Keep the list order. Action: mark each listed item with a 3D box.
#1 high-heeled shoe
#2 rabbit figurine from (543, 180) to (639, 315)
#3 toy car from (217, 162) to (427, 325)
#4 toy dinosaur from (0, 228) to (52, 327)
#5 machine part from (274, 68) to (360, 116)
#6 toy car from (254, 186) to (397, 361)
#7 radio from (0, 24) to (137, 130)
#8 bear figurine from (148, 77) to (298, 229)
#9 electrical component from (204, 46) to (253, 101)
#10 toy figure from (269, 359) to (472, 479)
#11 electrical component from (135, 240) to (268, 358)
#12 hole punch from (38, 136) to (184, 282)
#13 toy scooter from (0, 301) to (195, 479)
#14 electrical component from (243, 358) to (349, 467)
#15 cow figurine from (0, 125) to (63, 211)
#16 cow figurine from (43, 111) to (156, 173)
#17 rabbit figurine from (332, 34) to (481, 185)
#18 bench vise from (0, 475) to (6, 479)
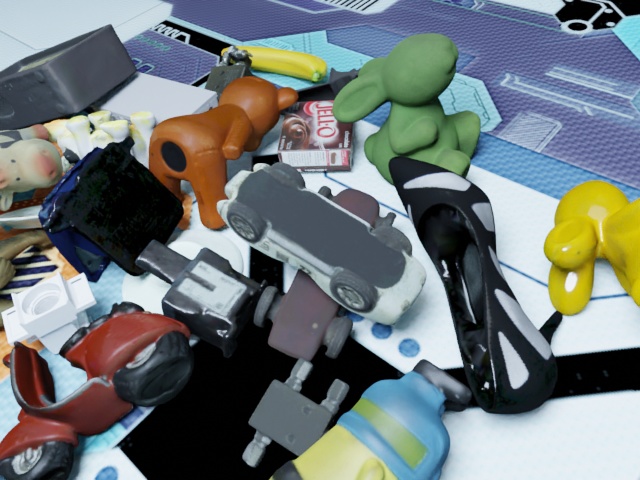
[{"bbox_3d":[0.111,0.030,0.470,0.145,0.086,0.249,-27,65,-38],"label":"high-heeled shoe"},{"bbox_3d":[0.277,0.006,0.484,0.162,0.121,0.173,-29,36,-5],"label":"rabbit figurine"},{"bbox_3d":[-0.001,-0.001,0.482,0.202,0.056,0.073,32,63,15],"label":"toy car"},{"bbox_3d":[-0.433,0.113,0.485,0.199,0.104,0.471,10,38,28],"label":"toy dinosaur"},{"bbox_3d":[-0.001,-0.197,0.725,0.139,0.084,0.039,-3,77,18],"label":"machine part"},{"bbox_3d":[0.008,0.028,0.525,0.089,0.053,0.202,22,56,4],"label":"toy car"},{"bbox_3d":[-0.380,-0.216,0.745,0.230,0.073,0.131,-5,38,32],"label":"radio"},{"bbox_3d":[-0.115,-0.120,0.656,0.120,0.131,0.196,17,36,21],"label":"bear figurine"},{"bbox_3d":[-0.130,-0.230,0.770,0.078,0.045,0.102,14,76,25],"label":"electrical component"},{"bbox_3d":[0.031,0.163,0.384,0.180,0.082,0.089,-46,39,-20],"label":"toy figure"},{"bbox_3d":[-0.117,0.049,0.510,0.119,0.047,0.075,24,55,8],"label":"electrical component"},{"bbox_3d":[-0.227,-0.027,0.568,0.092,0.115,0.142,-10,40,39],"label":"hole punch"},{"bbox_3d":[-0.208,0.115,0.469,0.184,0.075,0.135,-39,54,-19],"label":"toy scooter"},{"bbox_3d":[-0.020,0.147,0.435,0.063,0.021,0.094,27,72,20],"label":"electrical component"},{"bbox_3d":[-0.381,-0.090,0.634,0.195,0.085,0.127,3,25,27],"label":"cow figurine"},{"bbox_3d":[-0.277,-0.112,0.681,0.168,0.098,0.068,8,29,30],"label":"cow figurine"},{"bbox_3d":[0.104,-0.152,0.595,0.159,0.170,0.121,21,54,24],"label":"rabbit figurine"},{"bbox_3d":[-0.203,0.258,0.307,0.241,0.128,0.224,0,47,18],"label":"bench vise"}]
